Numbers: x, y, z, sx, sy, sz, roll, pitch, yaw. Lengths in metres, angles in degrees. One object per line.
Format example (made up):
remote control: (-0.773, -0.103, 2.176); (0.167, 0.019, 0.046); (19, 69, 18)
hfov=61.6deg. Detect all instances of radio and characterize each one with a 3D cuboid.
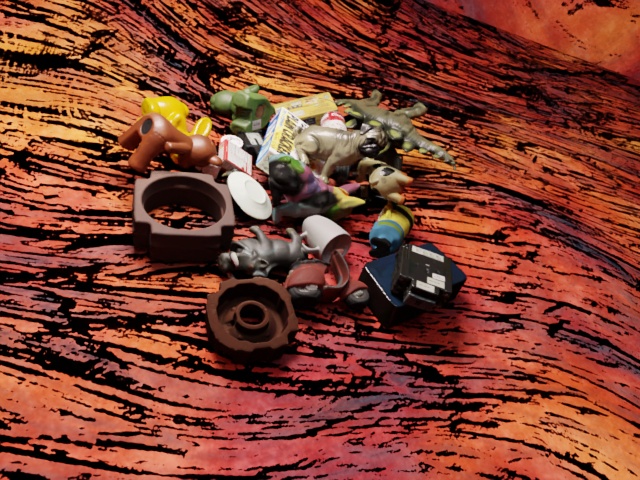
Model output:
radio: (0.197, 0.091, 1.171); (0.229, 0.073, 0.131); (-15, 51, -36)

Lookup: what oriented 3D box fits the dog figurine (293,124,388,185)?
dog figurine: (0.047, -0.243, 1.283); (0.172, 0.190, 0.121); (40, 35, -24)

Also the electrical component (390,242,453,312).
electrical component: (0.206, 0.078, 1.089); (0.115, 0.058, 0.134); (19, 43, 0)

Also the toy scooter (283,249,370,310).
toy scooter: (0.010, 0.074, 1.100); (0.184, 0.075, 0.135); (5, 57, -19)

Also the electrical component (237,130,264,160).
electrical component: (-0.166, -0.235, 1.397); (0.075, 0.047, 0.119); (-10, 50, -30)

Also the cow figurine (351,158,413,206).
cow figurine: (0.148, -0.154, 1.322); (0.127, 0.085, 0.195); (23, 15, -7)

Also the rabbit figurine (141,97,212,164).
rabbit figurine: (-0.350, -0.255, 1.321); (0.162, 0.122, 0.173); (-13, 64, -44)

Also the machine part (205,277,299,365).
machine part: (-0.128, 0.147, 0.993); (0.179, 0.056, 0.179); (11, 43, -10)

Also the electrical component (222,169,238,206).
electrical component: (-0.195, -0.120, 1.263); (0.078, 0.045, 0.102); (6, 43, -13)

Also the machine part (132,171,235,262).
machine part: (-0.286, -0.050, 1.121); (0.201, 0.087, 0.201); (1, 44, -19)

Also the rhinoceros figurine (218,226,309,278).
rhinoceros figurine: (-0.119, 0.034, 1.113); (0.190, 0.073, 0.112); (-4, 57, -28)

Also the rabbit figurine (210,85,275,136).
rabbit figurine: (-0.220, -0.378, 1.483); (0.170, 0.121, 0.159); (24, 42, 27)

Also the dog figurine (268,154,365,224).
dog figurine: (-0.007, -0.117, 1.244); (0.219, 0.191, 0.109); (-5, 39, -5)

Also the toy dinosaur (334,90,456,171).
toy dinosaur: (0.197, -0.302, 1.466); (0.472, 0.104, 0.198); (28, 47, 32)

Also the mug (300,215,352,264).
mug: (-0.002, -0.004, 1.196); (0.109, 0.080, 0.107); (-20, 44, -27)

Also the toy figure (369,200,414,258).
toy figure: (0.168, -0.019, 1.274); (0.089, 0.082, 0.180); (33, 37, -3)

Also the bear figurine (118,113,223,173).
bear figurine: (-0.326, -0.201, 1.203); (0.195, 0.132, 0.120); (27, 24, -56)

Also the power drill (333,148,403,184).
power drill: (0.119, -0.219, 1.480); (0.207, 0.085, 0.232); (-1, 42, -12)

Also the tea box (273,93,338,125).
tea box: (-0.039, -0.349, 1.516); (0.170, 0.068, 0.098); (-13, 48, -6)

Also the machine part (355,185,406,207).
machine part: (0.156, -0.111, 1.401); (0.139, 0.039, 0.084); (9, 34, -9)
